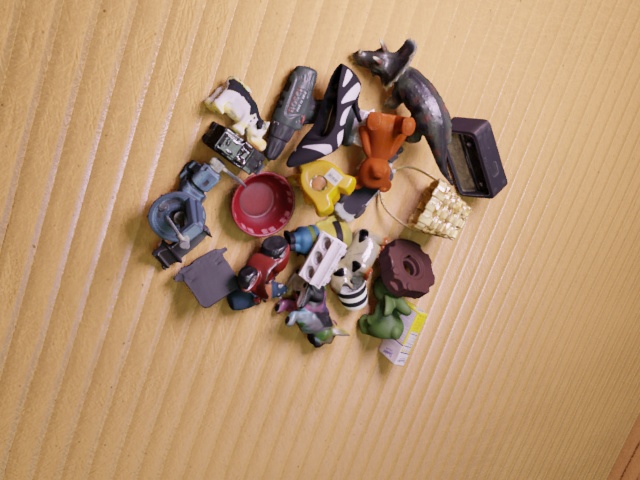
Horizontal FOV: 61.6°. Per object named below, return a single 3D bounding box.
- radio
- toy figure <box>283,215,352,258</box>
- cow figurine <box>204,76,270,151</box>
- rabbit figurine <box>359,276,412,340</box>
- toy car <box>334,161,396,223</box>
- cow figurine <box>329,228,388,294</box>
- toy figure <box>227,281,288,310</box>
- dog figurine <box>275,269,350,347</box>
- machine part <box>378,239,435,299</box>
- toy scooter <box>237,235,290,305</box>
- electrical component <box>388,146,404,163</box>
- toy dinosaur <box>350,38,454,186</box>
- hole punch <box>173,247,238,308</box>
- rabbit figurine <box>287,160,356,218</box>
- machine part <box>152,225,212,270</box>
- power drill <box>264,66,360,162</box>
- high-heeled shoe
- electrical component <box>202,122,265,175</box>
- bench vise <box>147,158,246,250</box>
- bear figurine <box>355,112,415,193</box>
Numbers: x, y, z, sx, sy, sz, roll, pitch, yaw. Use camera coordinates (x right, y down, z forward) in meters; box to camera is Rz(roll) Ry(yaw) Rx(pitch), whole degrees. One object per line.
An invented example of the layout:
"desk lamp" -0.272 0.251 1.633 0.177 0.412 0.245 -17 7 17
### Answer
"radio" 0.428 -0.225 1.494 0.073 0.131 0.229 -42 123 -21
"toy figure" -0.003 -0.001 1.379 0.180 0.089 0.082 -10 142 -29
"cow figurine" -0.167 -0.280 1.207 0.098 0.068 0.167 -52 124 -9
"rabbit figurine" 0.182 0.191 1.529 0.121 0.159 0.170 -5 96 -16
"toy car" 0.117 -0.133 1.404 0.073 0.056 0.202 42 81 -9
"cow figurine" 0.086 0.056 1.442 0.127 0.085 0.195 28 78 10
"toy figure" -0.158 0.136 1.370 0.154 0.064 0.058 -15 78 -28
"dog figurine" -0.002 0.191 1.447 0.219 0.109 0.191 28 91 -37
"machine part" 0.245 0.079 1.505 0.179 0.056 0.179 18 55 -27
"toy scooter" -0.134 0.082 1.304 0.184 0.075 0.135 -49 149 -39
"electrical component" 0.175 -0.247 1.398 0.102 0.078 0.045 36 111 -30
"toy dinosaur" 0.244 -0.319 1.295 0.131 0.192 0.405 -36 89 1
"hole punch" -0.264 0.092 1.292 0.142 0.092 0.115 -33 90 -10
"rabbit figurine" -0.003 -0.127 1.310 0.162 0.173 0.122 33 90 12
"machine part" -0.317 0.009 1.240 0.139 0.039 0.084 -38 144 -16
"power drill" -0.017 -0.282 1.282 0.207 0.086 0.231 11 101 -23
"high-heeled shoe" 0.002 -0.277 1.199 0.249 0.086 0.145 -39 123 -19
"electrical component" -0.187 -0.198 1.196 0.134 0.115 0.058 35 92 -31
"bench vise" -0.274 -0.067 1.137 0.224 0.241 0.128 -33 124 6
"bear figurine" 0.142 -0.205 1.290 0.120 0.132 0.195 11 102 -7
